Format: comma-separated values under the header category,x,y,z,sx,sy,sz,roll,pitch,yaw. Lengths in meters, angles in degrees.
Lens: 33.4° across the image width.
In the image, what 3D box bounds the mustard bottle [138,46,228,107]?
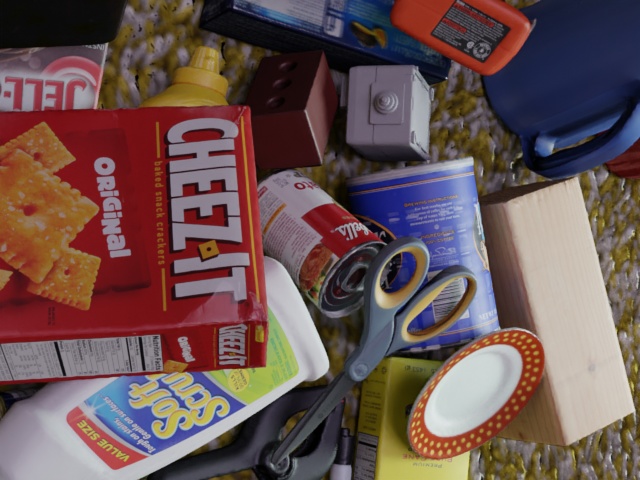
category,x,y,z,sx,sy,sz,roll,pitch,yaw
mustard bottle,-0.101,-0.048,0.772,0.096,0.058,0.191,16,79,-29

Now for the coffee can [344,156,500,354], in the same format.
category,x,y,z,sx,sy,sz,roll,pitch,yaw
coffee can,0.081,0.011,0.846,0.102,0.103,0.140,-11,93,-30

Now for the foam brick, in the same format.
category,x,y,z,sx,sy,sz,roll,pitch,yaw
foam brick,-0.022,-0.097,0.798,0.078,0.053,0.051,-76,155,-44

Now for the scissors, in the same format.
category,x,y,z,sx,sy,sz,roll,pitch,yaw
scissors,0.024,0.073,0.768,0.201,0.016,0.096,-36,120,-3

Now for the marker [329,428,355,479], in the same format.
category,x,y,z,sx,sy,sz,roll,pitch,yaw
marker,0.014,0.210,0.845,0.020,0.020,0.121,8,83,-29

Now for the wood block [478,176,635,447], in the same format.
category,x,y,z,sx,sy,sz,roll,pitch,yaw
wood block,0.184,0.060,0.909,0.090,0.090,0.206,-18,96,-30

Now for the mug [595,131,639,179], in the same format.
category,x,y,z,sx,sy,sz,roll,pitch,yaw
mug,0.323,-0.096,1.000,0.117,0.082,0.093,27,74,-26

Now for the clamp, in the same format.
category,x,y,z,sx,sy,sz,roll,pitch,yaw
clamp,-0.037,0.180,0.806,0.171,0.039,0.120,-34,105,-26

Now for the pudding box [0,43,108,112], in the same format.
category,x,y,z,sx,sy,sz,roll,pitch,yaw
pudding box,-0.203,-0.111,0.711,0.113,0.039,0.090,9,100,-22

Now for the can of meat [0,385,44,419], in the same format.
category,x,y,z,sx,sy,sz,roll,pitch,yaw
can of meat,-0.178,0.146,0.719,0.083,0.058,0.102,-6,90,-31

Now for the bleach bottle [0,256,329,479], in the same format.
category,x,y,z,sx,sy,sz,roll,pitch,yaw
bleach bottle,-0.115,0.110,0.694,0.250,0.068,0.102,-34,111,-28

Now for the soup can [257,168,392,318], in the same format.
category,x,y,z,sx,sy,sz,roll,pitch,yaw
soup can,-0.005,0.001,0.789,0.068,0.102,0.068,-30,144,-26

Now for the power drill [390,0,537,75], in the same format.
category,x,y,z,sx,sy,sz,roll,pitch,yaw
power drill,0.088,-0.220,0.837,0.184,0.057,0.187,22,37,-19

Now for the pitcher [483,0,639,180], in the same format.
category,x,y,z,sx,sy,sz,roll,pitch,yaw
pitcher,0.250,-0.152,0.869,0.144,0.243,0.149,-28,95,-25

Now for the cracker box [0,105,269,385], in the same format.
category,x,y,z,sx,sy,sz,roll,pitch,yaw
cracker box,-0.144,-0.001,0.662,0.213,0.072,0.164,-3,59,-7

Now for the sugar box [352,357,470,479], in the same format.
category,x,y,z,sx,sy,sz,roll,pitch,yaw
sugar box,0.074,0.185,0.865,0.093,0.048,0.176,8,82,-29
